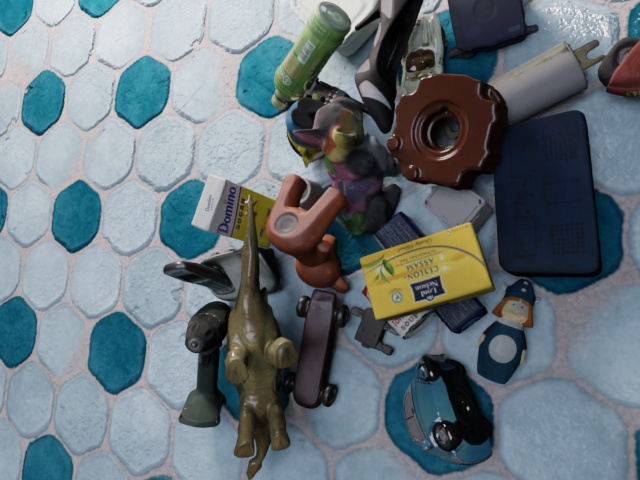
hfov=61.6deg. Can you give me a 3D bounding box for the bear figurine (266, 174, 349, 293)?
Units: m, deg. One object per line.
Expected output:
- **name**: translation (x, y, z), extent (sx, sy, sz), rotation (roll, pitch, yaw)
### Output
- **bear figurine**: translation (-0.004, 0.001, 0.880), extent (0.120, 0.195, 0.132), rotation (22, 77, 32)

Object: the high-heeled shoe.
- **high-heeled shoe**: translation (0.128, -0.297, 0.844), extent (0.145, 0.086, 0.249), rotation (-23, 69, 33)

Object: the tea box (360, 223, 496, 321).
- **tea box**: translation (0.154, 0.049, 0.776), extent (0.170, 0.068, 0.098), rotation (-20, 73, 17)

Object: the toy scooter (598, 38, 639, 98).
- **toy scooter**: translation (0.484, -0.253, 0.724), extent (0.184, 0.075, 0.135), rotation (-48, 66, 7)

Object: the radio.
- **radio**: translation (0.324, -0.059, 0.776), extent (0.131, 0.073, 0.229), rotation (-6, 78, 27)

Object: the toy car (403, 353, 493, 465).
- **toy car**: translation (0.173, 0.254, 0.789), extent (0.103, 0.109, 0.162), rotation (-40, 57, 35)

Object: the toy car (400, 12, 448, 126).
- **toy car**: translation (0.171, -0.278, 0.895), extent (0.074, 0.056, 0.201), rotation (-4, 80, 27)

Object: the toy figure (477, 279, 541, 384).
- **toy figure**: translation (0.276, 0.130, 0.780), extent (0.064, 0.058, 0.154), rotation (20, 90, -10)

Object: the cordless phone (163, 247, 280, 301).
- **cordless phone**: translation (-0.170, 0.050, 0.946), extent (0.147, 0.184, 0.088), rotation (-13, 72, 25)

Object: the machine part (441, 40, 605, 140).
- **machine part**: translation (0.302, -0.218, 0.808), extent (0.243, 0.079, 0.079), rotation (-27, 71, 20)

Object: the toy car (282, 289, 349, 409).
- **toy car**: translation (-0.005, 0.185, 0.914), extent (0.089, 0.053, 0.202), rotation (9, 91, 23)

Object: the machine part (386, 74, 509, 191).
- **machine part**: translation (0.186, -0.159, 0.794), extent (0.180, 0.056, 0.179), rotation (-1, 89, 36)

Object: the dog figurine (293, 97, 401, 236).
- **dog figurine**: translation (0.042, -0.112, 0.845), extent (0.109, 0.219, 0.191), rotation (11, 87, 31)

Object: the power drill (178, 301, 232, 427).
- **power drill**: translation (-0.202, 0.214, 0.932), extent (0.086, 0.232, 0.207), rotation (1, 103, -1)

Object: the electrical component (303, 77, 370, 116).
- **electrical component**: translation (0.037, -0.234, 0.948), extent (0.119, 0.074, 0.047), rotation (37, 99, 24)

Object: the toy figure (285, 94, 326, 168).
- **toy figure**: translation (-0.019, -0.192, 0.914), extent (0.082, 0.180, 0.089), rotation (-31, 81, 0)

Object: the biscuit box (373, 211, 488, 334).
- **biscuit box**: translation (0.172, 0.051, 0.841), extent (0.063, 0.059, 0.203), rotation (-42, 66, 13)

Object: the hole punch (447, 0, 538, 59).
- **hole punch**: translation (0.262, -0.363, 0.847), extent (0.142, 0.092, 0.115), rotation (-9, 82, 22)

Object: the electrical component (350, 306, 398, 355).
- **electrical component**: translation (0.086, 0.148, 0.891), extent (0.094, 0.021, 0.063), rotation (24, 94, 27)

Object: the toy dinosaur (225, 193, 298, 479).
- **toy dinosaur**: translation (-0.106, 0.169, 0.866), extent (0.105, 0.199, 0.470), rotation (0, 105, -14)
